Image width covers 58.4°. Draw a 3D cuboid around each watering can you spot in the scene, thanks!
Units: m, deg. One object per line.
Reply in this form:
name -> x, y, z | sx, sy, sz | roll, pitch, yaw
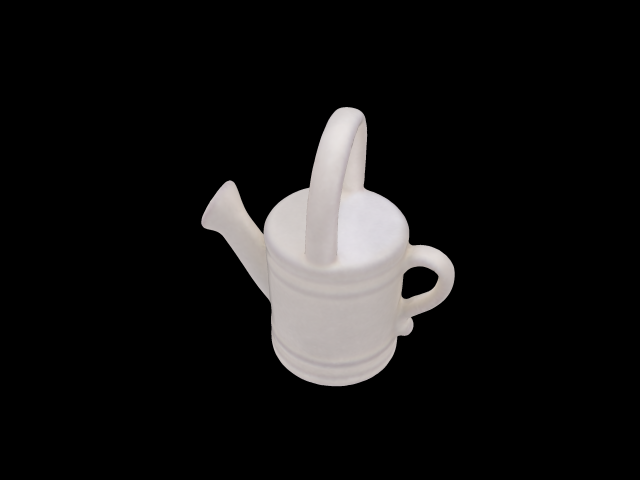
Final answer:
watering can -> 0.003, 0.003, 0.398 | 0.173, 0.194, 0.101 | -3, 39, -3
